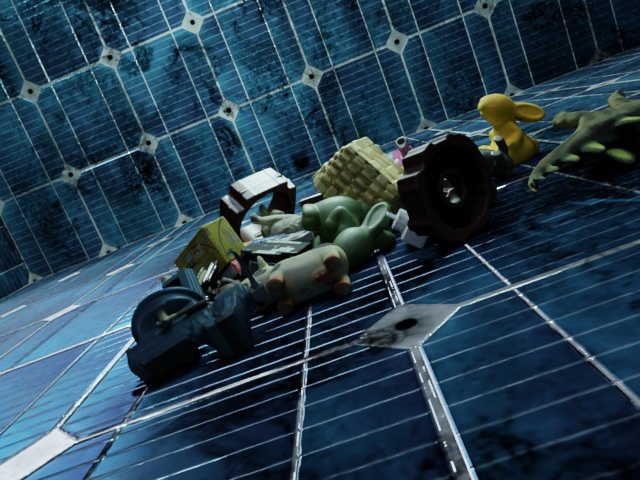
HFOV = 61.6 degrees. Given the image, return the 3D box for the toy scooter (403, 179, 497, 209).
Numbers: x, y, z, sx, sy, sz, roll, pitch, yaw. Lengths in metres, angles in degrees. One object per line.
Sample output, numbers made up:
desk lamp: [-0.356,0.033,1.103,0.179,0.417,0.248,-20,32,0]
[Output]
toy scooter: [0.227,-0.068,0.991,0.184,0.075,0.135,-9,17,32]

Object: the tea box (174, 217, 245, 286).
tea box: [-0.241,0.036,1.173,0.068,0.098,0.169,-33,-4,-45]

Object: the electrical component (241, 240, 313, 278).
electrical component: [-0.083,0.039,1.007,0.115,0.058,0.134,1,11,17]

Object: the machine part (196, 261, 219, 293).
machine part: [-0.242,0.099,1.018,0.139,0.039,0.084,-42,24,24]

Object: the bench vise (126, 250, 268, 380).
bench vise: [-0.195,0.100,0.820,0.223,0.128,0.241,-41,32,-3]

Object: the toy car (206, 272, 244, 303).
toy car: [-0.170,0.098,1.008,0.089,0.053,0.202,-26,13,-8]

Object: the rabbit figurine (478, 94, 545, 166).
rabbit figurine: [0.436,-0.262,1.248,0.162,0.173,0.122,-23,7,14]

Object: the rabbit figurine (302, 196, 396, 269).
rabbit figurine: [0.058,-0.002,0.976,0.159,0.121,0.170,-15,30,-3]

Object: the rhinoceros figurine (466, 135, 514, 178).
rhinoceros figurine: [0.327,-0.168,1.187,0.191,0.112,0.073,-1,49,26]

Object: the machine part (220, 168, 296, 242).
machine part: [-0.165,-0.078,1.427,0.201,0.201,0.087,-29,57,-31]

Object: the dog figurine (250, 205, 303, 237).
dog figurine: [-0.057,-0.030,1.321,0.191,0.121,0.172,-5,18,10]

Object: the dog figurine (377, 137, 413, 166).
dog figurine: [0.222,-0.171,1.425,0.108,0.191,0.219,-21,-23,17]

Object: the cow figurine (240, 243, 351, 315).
cow figurine: [-0.047,0.061,0.869,0.195,0.085,0.127,-22,17,12]

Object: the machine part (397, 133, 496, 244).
machine part: [0.202,-0.080,0.857,0.179,0.179,0.056,-29,11,-31]

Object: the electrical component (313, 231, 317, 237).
electrical component: [-0.002,-0.003,1.128,0.021,0.063,0.094,-30,13,-36]

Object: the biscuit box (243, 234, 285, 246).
biscuit box: [-0.153,0.036,1.232,0.203,0.059,0.063,-10,16,44]

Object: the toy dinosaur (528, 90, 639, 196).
toy dinosaur: [0.510,-0.186,0.950,0.471,0.105,0.199,-30,17,-15]
